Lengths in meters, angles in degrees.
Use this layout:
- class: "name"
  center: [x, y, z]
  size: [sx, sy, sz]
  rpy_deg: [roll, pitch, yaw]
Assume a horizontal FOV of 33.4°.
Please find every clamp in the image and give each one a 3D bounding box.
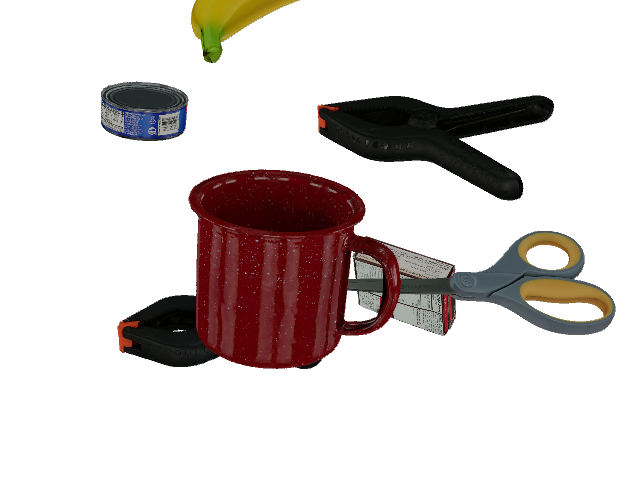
- class: "clamp"
  center: [-0.087, 0.068, 0.925]
  size: [0.171, 0.039, 0.120]
  rpy_deg: [2, 28, -6]
- class: "clamp"
  center: [0.102, -0.100, 0.953]
  size: [0.210, 0.036, 0.164]
  rpy_deg: [13, 36, 23]

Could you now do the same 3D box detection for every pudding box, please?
- class: "pudding box"
  center: [0.095, 0.051, 1.194]
  size: [0.114, 0.039, 0.090]
  rpy_deg: [17, -38, 22]

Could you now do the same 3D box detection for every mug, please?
- class: "mug"
  center: [-0.014, 0.018, 0.571]
  size: [0.117, 0.081, 0.093]
  rpy_deg: [11, 24, 14]

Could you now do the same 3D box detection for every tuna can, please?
- class: "tuna can"
  center: [-0.175, -0.129, 1.061]
  size: [0.086, 0.034, 0.086]
  rpy_deg: [6, 25, -3]

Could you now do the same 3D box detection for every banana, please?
- class: "banana"
  center: [-0.008, -0.160, 0.662]
  size: [0.197, 0.070, 0.037]
  rpy_deg: [-30, -28, -26]

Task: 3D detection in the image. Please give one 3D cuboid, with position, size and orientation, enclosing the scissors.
- class: "scissors"
  center: [0.109, 0.019, 0.752]
  size: [0.201, 0.096, 0.016]
  rpy_deg: [13, -43, -2]
